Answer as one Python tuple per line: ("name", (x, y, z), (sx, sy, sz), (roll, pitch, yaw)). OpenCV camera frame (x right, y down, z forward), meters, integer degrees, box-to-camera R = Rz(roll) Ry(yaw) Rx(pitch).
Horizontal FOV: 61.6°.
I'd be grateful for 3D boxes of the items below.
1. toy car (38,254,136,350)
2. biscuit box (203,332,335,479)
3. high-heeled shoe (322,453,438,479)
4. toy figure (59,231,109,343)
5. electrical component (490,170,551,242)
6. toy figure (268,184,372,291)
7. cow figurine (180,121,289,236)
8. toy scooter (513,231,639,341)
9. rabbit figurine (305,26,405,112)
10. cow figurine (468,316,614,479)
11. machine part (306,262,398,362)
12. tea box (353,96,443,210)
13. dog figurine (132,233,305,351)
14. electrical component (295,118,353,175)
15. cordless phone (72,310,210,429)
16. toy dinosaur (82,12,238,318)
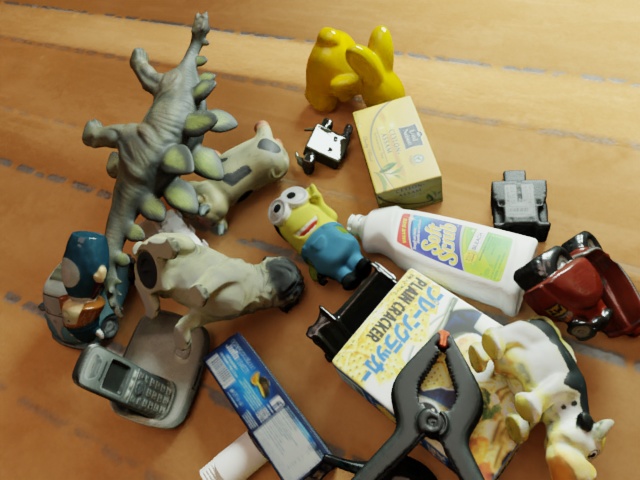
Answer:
("toy car", (-0.349, 0.075, 0.797), (0.109, 0.102, 0.161), (12, 65, 21))
("biscuit box", (-0.064, 0.207, 0.658), (0.059, 0.062, 0.203), (-39, 56, -9))
("high-heeled shoe", (0.034, 0.336, 0.547), (0.145, 0.086, 0.248), (24, 70, -1))
("toy figure", (-0.313, 0.066, 0.710), (0.064, 0.058, 0.154), (26, 109, 56))
("electrical component", (0.273, -0.056, 0.736), (0.075, 0.047, 0.119), (3, 62, 16))
("toy figure", (-0.004, 0.000, 0.761), (0.082, 0.089, 0.180), (-34, 64, -26))
("cow figurine", (-0.137, -0.090, 0.850), (0.195, 0.085, 0.127), (-29, 47, 3))
("toy scooter", (0.307, 0.064, 0.613), (0.184, 0.075, 0.135), (-15, 69, -42))
("rabbit figurine", (0.072, -0.271, 0.880), (0.173, 0.162, 0.122), (41, 63, 14))
("cow figurine", (0.228, 0.155, 0.525), (0.098, 0.068, 0.167), (-14, 56, -16))
("machine part", (0.045, 0.090, 0.691), (0.139, 0.084, 0.039), (-44, 38, -12))
("tea box", (0.115, -0.127, 0.811), (0.098, 0.068, 0.170), (-17, 55, 5))
("dog figurine", (-0.132, 0.043, 0.721), (0.190, 0.121, 0.172), (-15, 60, -49))
("electrical component", (0.004, -0.152, 0.875), (0.078, 0.045, 0.102), (20, 66, -6))
("cordless phone", (-0.226, 0.144, 0.670), (0.089, 0.184, 0.146), (3, 60, 23))
("toy dinosaur", (-0.242, -0.128, 0.789), (0.199, 0.105, 0.471), (16, 81, 22))
